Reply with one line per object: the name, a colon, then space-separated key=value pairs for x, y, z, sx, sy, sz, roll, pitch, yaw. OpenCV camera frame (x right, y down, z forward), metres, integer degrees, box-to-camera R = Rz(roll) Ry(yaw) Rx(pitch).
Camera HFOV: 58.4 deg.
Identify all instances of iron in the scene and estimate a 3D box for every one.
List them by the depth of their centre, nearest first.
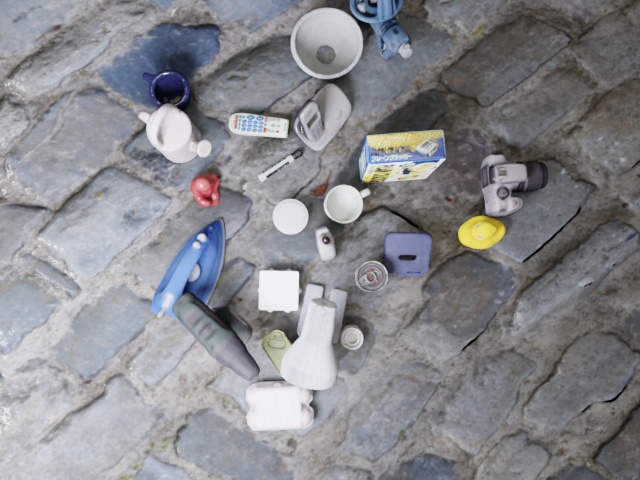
iron: x=-0.285 y=0.062 z=1.260 sx=0.118 sy=0.141 sz=0.258 roll=24 pitch=86 yaw=1

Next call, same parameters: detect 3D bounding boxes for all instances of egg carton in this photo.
egg carton: x=-0.089 y=0.368 z=1.275 sx=0.150 sy=0.069 sz=0.107 roll=-4 pitch=86 yaw=-1

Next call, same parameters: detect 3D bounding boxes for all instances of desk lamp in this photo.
desk lamp: x=-0.007 y=0.199 z=1.217 sx=0.118 sy=0.213 sz=0.203 roll=11 pitch=86 yaw=1

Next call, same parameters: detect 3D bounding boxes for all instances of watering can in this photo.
watering can: x=-0.319 y=-0.238 z=1.256 sx=0.173 sy=0.194 sz=0.101 roll=7 pitch=85 yaw=0

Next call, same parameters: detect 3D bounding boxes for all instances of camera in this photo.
camera: x=0.447 y=-0.129 z=1.304 sx=0.137 sy=0.101 sz=0.143 roll=-4 pitch=86 yaw=-1

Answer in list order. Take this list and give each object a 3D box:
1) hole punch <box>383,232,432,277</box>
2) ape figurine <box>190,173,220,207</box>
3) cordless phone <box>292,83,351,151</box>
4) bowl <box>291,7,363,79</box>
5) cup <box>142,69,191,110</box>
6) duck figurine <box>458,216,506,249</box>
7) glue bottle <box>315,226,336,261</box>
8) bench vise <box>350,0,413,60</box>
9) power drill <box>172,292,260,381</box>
hole punch: x=0.199 y=0.032 z=1.293 sx=0.108 sy=0.091 sz=0.101 roll=1 pitch=86 yaw=0
ape figurine: x=-0.261 y=-0.119 z=1.299 sx=0.076 sy=0.092 sz=0.078 roll=36 pitch=86 yaw=2
cordless phone: x=0.004 y=-0.287 z=1.268 sx=0.094 sy=0.185 sz=0.148 roll=36 pitch=86 yaw=2
bowl: x=0.016 y=-0.448 z=1.336 sx=0.167 sy=0.074 sz=0.167 roll=0 pitch=86 yaw=-1
cup: x=-0.346 y=-0.337 z=1.313 sx=0.117 sy=0.095 sz=0.092 roll=30 pitch=86 yaw=2
duck figurine: x=0.375 y=-0.020 z=1.302 sx=0.104 sy=0.086 sz=0.077 roll=-8 pitch=86 yaw=-1
glue bottle: x=0.011 y=0.004 z=1.252 sx=0.037 sy=0.173 sz=0.078 roll=-17 pitch=86 yaw=-1
bench vise: x=0.155 y=-0.517 z=1.270 sx=0.207 sy=0.219 sz=0.121 roll=41 pitch=86 yaw=3
power drill: x=-0.206 y=0.201 z=1.217 sx=0.229 sy=0.208 sz=0.075 roll=41 pitch=86 yaw=3
